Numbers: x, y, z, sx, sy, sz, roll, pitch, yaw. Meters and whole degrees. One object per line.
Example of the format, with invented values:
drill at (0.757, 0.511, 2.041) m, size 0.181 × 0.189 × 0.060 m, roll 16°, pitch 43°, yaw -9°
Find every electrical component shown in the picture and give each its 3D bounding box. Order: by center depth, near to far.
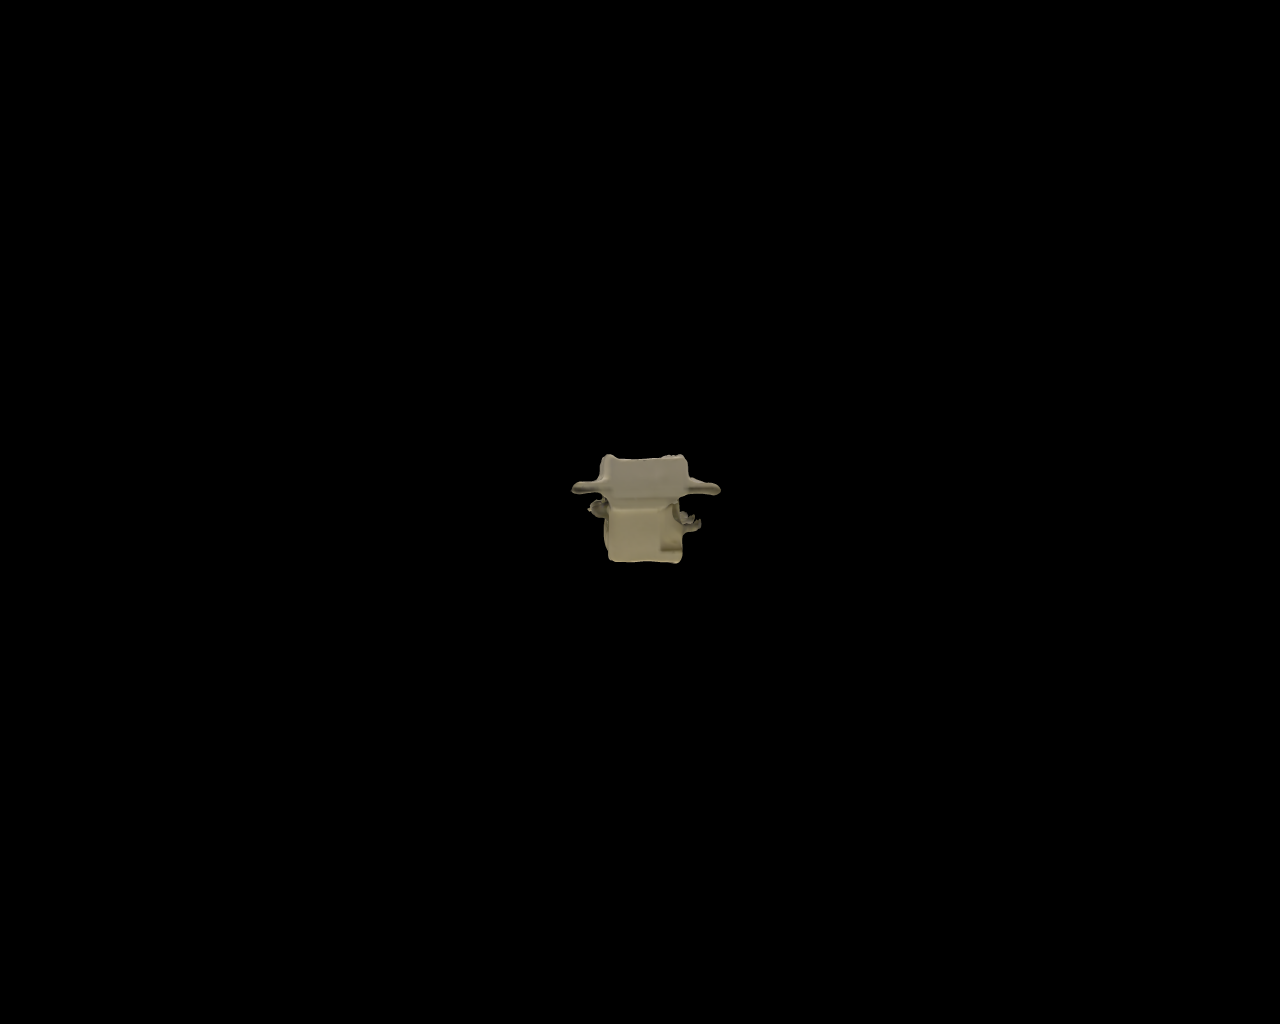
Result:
electrical component at (0.001, -0.003, 0.650) m, size 0.079 × 0.063 × 0.121 m, roll 0°, pitch 2°, yaw -4°
